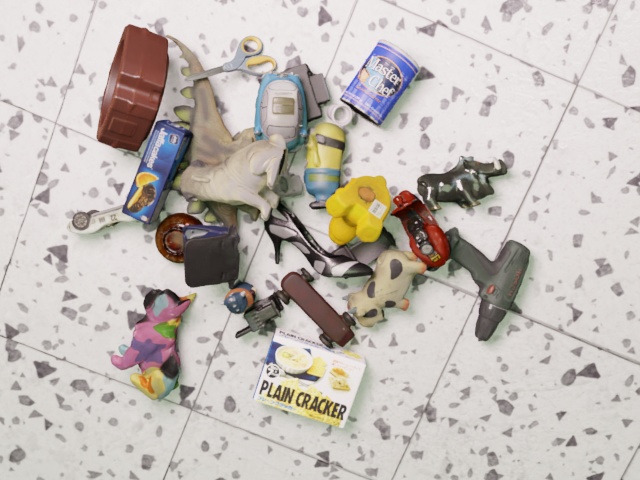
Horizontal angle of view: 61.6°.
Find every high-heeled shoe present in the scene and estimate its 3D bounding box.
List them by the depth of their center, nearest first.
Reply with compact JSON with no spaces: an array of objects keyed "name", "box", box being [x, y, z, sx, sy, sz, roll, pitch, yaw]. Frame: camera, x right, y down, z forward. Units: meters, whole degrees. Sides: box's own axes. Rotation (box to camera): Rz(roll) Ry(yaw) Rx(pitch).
[{"name":"high-heeled shoe","box":[-0.002,-0.003,1.135,0.249,0.086,0.145,7,100,14]}]

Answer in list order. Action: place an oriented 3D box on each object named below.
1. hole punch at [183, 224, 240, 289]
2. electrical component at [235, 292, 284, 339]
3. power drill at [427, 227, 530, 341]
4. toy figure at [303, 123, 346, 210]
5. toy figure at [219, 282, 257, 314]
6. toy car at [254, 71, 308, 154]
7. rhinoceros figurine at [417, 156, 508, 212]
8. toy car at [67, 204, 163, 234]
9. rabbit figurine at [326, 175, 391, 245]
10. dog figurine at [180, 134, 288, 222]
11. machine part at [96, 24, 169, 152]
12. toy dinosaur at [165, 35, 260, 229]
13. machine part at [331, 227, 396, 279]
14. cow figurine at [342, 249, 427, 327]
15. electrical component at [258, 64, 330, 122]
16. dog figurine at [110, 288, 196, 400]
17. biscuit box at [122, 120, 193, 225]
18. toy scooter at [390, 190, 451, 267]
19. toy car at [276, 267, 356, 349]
[{"name":"hole punch","box":[-0.227,0.028,1.104,0.116,0.092,0.142,-5,111,-22]},{"name":"electrical component","box":[-0.141,0.167,1.181,0.119,0.075,0.047,-27,98,7]},{"name":"power drill","box":[0.334,0.083,1.164,0.207,0.086,0.232,30,96,0]},{"name":"toy figure","box":[0.009,-0.155,1.130,0.089,0.082,0.180,-2,91,-19]},{"name":"toy figure","box":[-0.167,0.123,1.132,0.058,0.154,0.064,39,95,-3]},{"name":"toy car","box":[-0.072,-0.248,1.043,0.109,0.103,0.161,2,99,-10]},{"name":"rhinoceros figurine","box":[0.301,-0.121,1.142,0.190,0.073,0.112,-13,87,4]},{"name":"toy car","box":[-0.438,-0.052,1.148,0.202,0.073,0.056,-16,97,2]},{"name":"rabbit figurine","box":[0.067,-0.060,1.117,0.122,0.173,0.162,27,53,-4]},{"name":"dog figurine","box":[-0.166,-0.136,1.012,0.191,0.121,0.172,17,103,2]},{"name":"machine part","box":[-0.360,-0.288,1.035,0.087,0.201,0.201,12,55,-30]},{"name":"toy dinosaur","box":[-0.225,-0.181,1.113,0.199,0.105,0.470,-4,99,1]},{"name":"machine part","box":[0.097,0.022,1.177,0.139,0.039,0.084,-30,92,6]},{"name":"cow figurine","box":[0.130,0.107,1.155,0.127,0.086,0.194,14,116,-17]},{"name":"electrical component","box":[-0.049,-0.299,1.120,0.134,0.058,0.114,-19,100,3]},{"name":"dog figurine","box":[-0.337,0.213,1.173,0.219,0.108,0.191,-45,95,3]},{"name":"biscuit box","box":[-0.320,-0.134,1.056,0.063,0.059,0.202,25,105,-4]},{"name":"toy scooter","box":[0.196,-0.032,1.089,0.075,0.135,0.184,-32,66,18]},{"name":"toy car","box":[-0.007,0.151,1.187,0.202,0.053,0.089,45,86,-2]}]
